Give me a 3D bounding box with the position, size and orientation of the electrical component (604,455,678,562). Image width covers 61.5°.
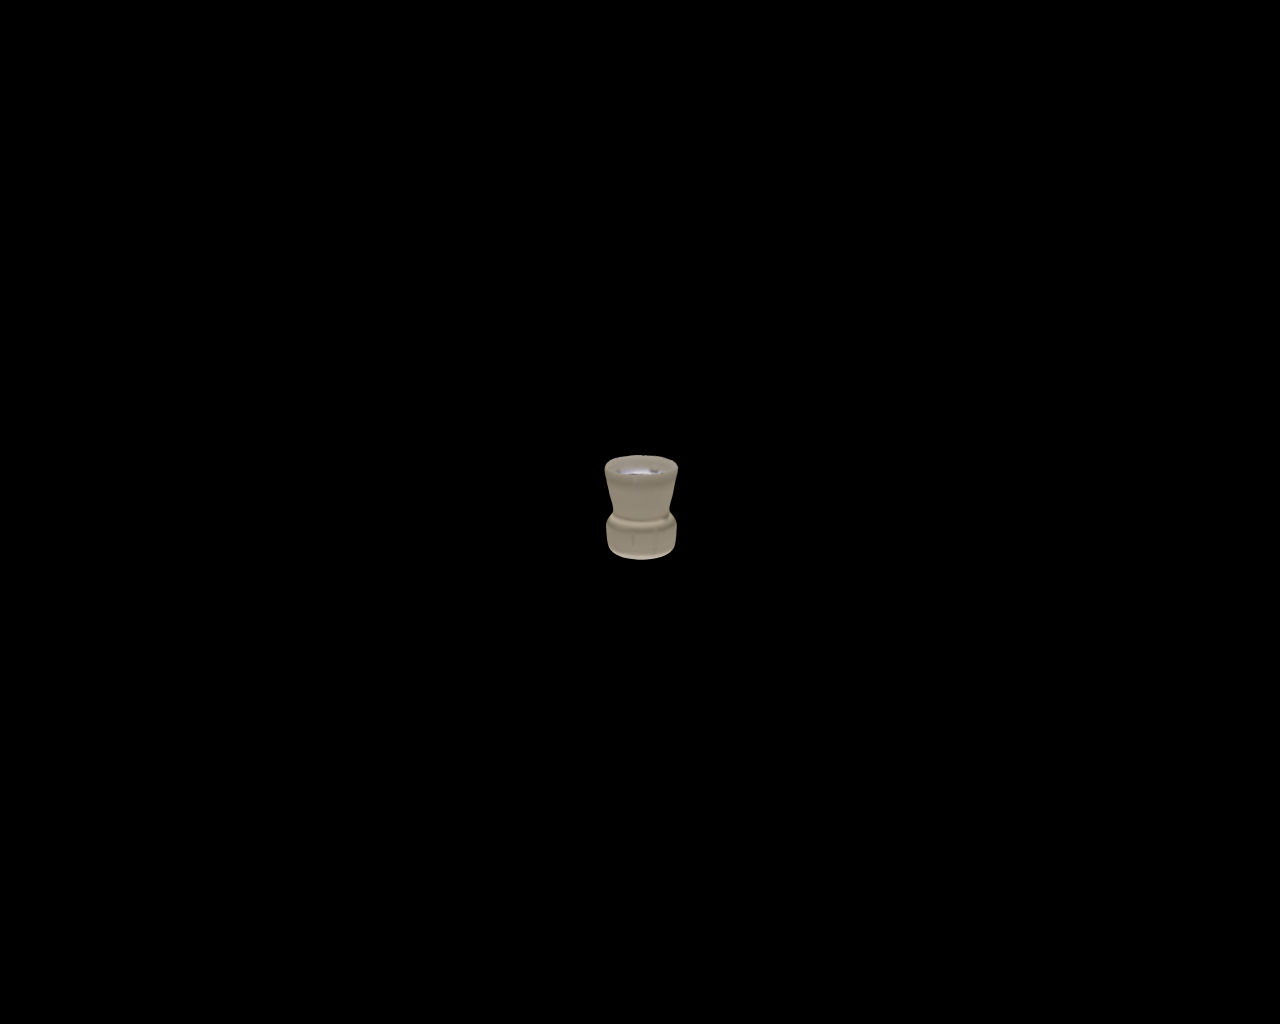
[{"bbox_3d":[0.001,-0.003,0.650,0.045,0.055,0.045,0,18,0],"label":"electrical component"}]
